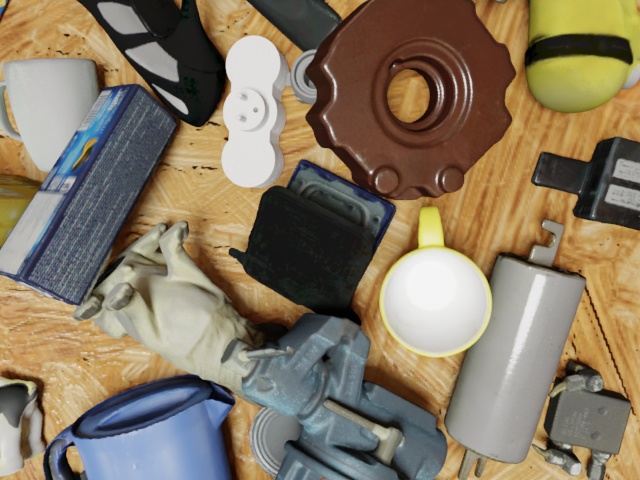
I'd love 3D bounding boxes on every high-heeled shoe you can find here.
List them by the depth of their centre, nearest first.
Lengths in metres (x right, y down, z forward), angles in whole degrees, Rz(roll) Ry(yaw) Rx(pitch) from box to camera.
[{"bbox_3d":[-0.194,-0.211,0.533,0.249,0.086,0.145,26,130,24],"label":"high-heeled shoe"}]

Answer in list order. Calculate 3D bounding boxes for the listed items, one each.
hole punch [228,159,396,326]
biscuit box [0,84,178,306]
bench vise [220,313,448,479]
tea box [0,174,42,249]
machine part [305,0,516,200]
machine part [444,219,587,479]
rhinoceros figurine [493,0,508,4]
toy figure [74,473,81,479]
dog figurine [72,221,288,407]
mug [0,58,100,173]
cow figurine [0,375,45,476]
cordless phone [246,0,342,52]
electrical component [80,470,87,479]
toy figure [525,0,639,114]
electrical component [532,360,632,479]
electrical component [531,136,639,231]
[{"bbox_3d":[-0.001,-0.002,0.501,0.142,0.092,0.115,27,127,4],"label":"hole punch"},{"bbox_3d":[-0.205,-0.046,0.485,0.059,0.062,0.202,7,64,35],"label":"biscuit box"},{"bbox_3d":[-0.008,0.188,0.437,0.223,0.129,0.240,36,73,-28],"label":"bench vise"},{"bbox_3d":[-0.305,-0.020,0.500,0.098,0.169,0.068,18,96,9],"label":"tea box"},{"bbox_3d":[0.077,-0.122,0.452,0.179,0.056,0.179,-2,101,-12],"label":"machine part"},{"bbox_3d":[0.170,0.101,0.474,0.079,0.079,0.243,16,96,8],"label":"machine part"},{"bbox_3d":[0.109,-0.275,0.434,0.190,0.073,0.112,55,132,30],"label":"rhinoceros figurine"},{"bbox_3d":[-0.288,0.290,0.528,0.064,0.154,0.057,-14,95,12],"label":"toy figure"},{"bbox_3d":[-0.125,0.089,0.526,0.121,0.172,0.190,-49,115,-21],"label":"dog figurine"},{"bbox_3d":[-0.270,-0.120,0.533,0.110,0.081,0.107,-5,103,5],"label":"mug"},{"bbox_3d":[-0.387,0.195,0.582,0.167,0.068,0.098,1,89,7],"label":"cow figurine"},{"bbox_3d":[-0.032,-0.274,0.490,0.184,0.089,0.146,41,99,-7],"label":"cordless phone"},{"bbox_3d":[-0.222,0.258,0.581,0.063,0.021,0.094,-21,90,10],"label":"electrical component"},{"bbox_3d":[0.208,-0.195,0.442,0.089,0.082,0.180,-9,95,9],"label":"toy figure"},{"bbox_3d":[0.235,0.163,0.482,0.078,0.045,0.102,18,97,9],"label":"electrical component"},{"bbox_3d":[0.251,-0.050,0.463,0.119,0.048,0.074,19,97,6],"label":"electrical component"}]
